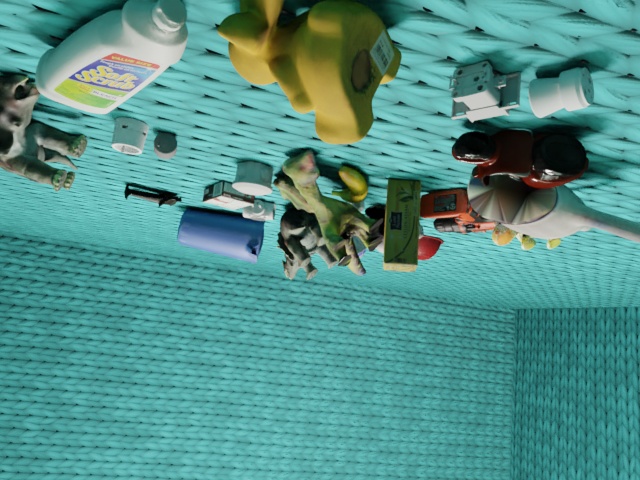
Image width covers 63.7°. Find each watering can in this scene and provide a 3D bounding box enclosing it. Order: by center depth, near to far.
[{"bbox_3d":[0.393,-0.050,0.853,0.223,0.104,0.350,14,-176,-43],"label":"watering can"}]

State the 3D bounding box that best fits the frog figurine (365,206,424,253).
[{"bbox_3d":[0.185,-0.012,1.252,0.137,0.125,0.157,-17,150,16],"label":"frog figurine"}]

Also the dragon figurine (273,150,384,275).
[{"bbox_3d":[0.003,-0.054,1.070,0.245,0.123,0.403,43,167,18],"label":"dragon figurine"}]
